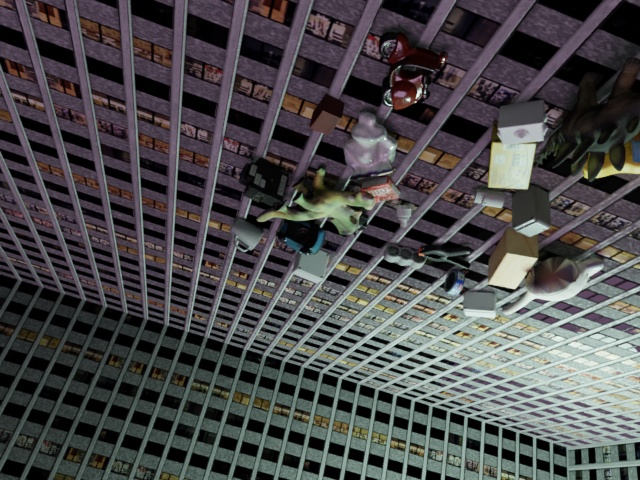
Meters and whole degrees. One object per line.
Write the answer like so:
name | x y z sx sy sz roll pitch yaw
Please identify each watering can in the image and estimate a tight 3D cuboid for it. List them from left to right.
watering can | 0.682 0.144 1.558 0.343 0.106 0.223 -34 150 26

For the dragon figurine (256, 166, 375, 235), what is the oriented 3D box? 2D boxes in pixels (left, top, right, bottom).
dragon figurine | 0.005 -0.077 1.526 0.240 0.125 0.405 36 144 -22

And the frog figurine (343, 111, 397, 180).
frog figurine | 0.119 -0.240 1.272 0.137 0.124 0.157 1 112 38
